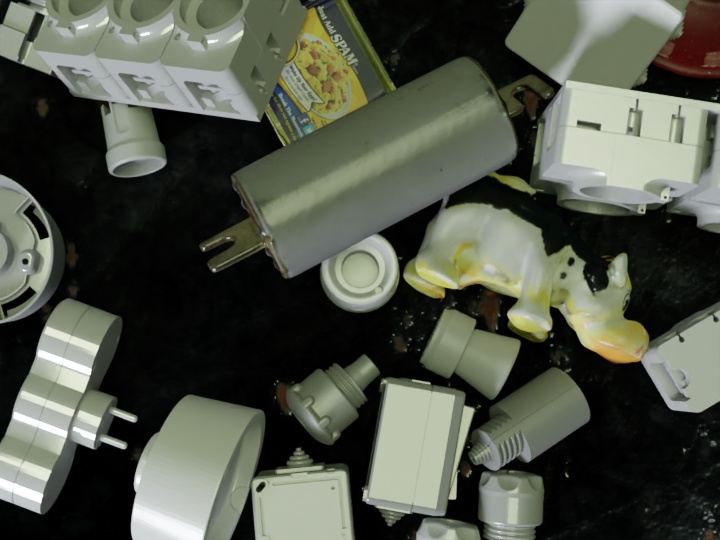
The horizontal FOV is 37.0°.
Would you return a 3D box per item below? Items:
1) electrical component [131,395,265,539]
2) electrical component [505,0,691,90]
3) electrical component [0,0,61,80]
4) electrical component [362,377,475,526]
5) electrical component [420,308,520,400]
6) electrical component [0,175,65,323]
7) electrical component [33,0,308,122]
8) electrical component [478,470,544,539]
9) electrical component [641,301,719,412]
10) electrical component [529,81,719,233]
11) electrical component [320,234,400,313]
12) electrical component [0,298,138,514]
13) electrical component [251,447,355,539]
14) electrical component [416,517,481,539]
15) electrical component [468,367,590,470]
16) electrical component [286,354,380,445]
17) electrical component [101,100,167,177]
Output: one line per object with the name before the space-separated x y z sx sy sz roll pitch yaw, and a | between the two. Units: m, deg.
electrical component | -0.108 0.132 0.685 0.060 0.108 0.108 17 85 8
electrical component | 0.160 -0.168 0.720 0.100 0.099 0.048 36 41 4
electrical component | -0.218 -0.166 0.741 0.066 0.048 0.055 22 92 1
electrical component | 0.037 0.121 0.706 0.061 0.061 0.096 10 85 1
electrical component | 0.073 0.056 0.721 0.055 0.045 0.045 26 85 3
electrical component | -0.248 -0.012 0.717 0.099 0.064 0.099 0 85 0
electrical component | -0.124 -0.158 0.695 0.150 0.061 0.089 11 67 24
electrical component | 0.099 0.165 0.712 0.043 0.043 0.062 3 86 0
electrical component | 0.239 0.052 0.717 0.089 0.055 0.050 -30 85 -3
electrical component | 0.213 -0.067 0.703 0.186 0.105 0.060 9 85 1
electrical component | 0.000 0.000 0.725 0.055 0.047 0.055 0 85 0
electrical component | -0.185 0.095 0.713 0.074 0.052 0.138 20 86 2
electrical component | -0.035 0.164 0.702 0.062 0.061 0.096 -5 85 -1
electrical component | 0.056 0.197 0.709 0.043 0.043 0.062 8 85 1
electrical component | 0.106 0.103 0.708 0.081 0.043 0.043 -30 85 -18
electrical component | -0.015 0.083 0.720 0.062 0.048 0.048 -40 86 -10
electrical component | -0.157 -0.092 0.738 0.040 0.040 0.046 -13 80 -1
